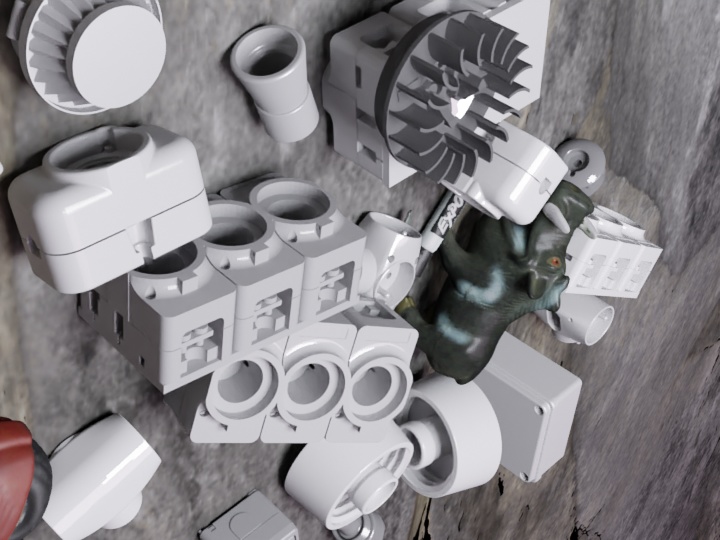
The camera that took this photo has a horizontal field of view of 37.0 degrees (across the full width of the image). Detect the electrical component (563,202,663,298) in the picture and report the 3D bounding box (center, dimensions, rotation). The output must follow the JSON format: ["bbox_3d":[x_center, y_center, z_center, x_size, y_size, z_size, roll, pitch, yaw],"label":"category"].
[{"bbox_3d":[0.199,-0.025,0.970,0.150,0.089,0.061,5,115,-53],"label":"electrical component"}]

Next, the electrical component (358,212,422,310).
[{"bbox_3d":[0.000,0.000,0.786,0.079,0.044,0.077,3,116,-52],"label":"electrical component"}]

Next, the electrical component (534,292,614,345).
[{"bbox_3d":[0.204,0.045,1.050,0.043,0.077,0.079,-42,145,-18],"label":"electrical component"}]

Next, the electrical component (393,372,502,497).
[{"bbox_3d":[0.065,0.147,0.944,0.060,0.108,0.108,-15,130,-37],"label":"electrical component"}]

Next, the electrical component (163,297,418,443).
[{"bbox_3d":[-0.044,0.067,0.727,0.150,0.062,0.089,6,110,-32],"label":"electrical component"}]

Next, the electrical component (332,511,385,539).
[{"bbox_3d":[-0.005,0.236,0.989,0.043,0.043,0.062,-51,146,-5],"label":"electrical component"}]

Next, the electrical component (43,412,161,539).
[{"bbox_3d":[-0.168,0.144,0.704,0.077,0.044,0.079,-42,145,-18],"label":"electrical component"}]

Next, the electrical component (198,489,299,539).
[{"bbox_3d":[-0.084,0.240,0.878,0.062,0.061,0.096,-33,141,-29],"label":"electrical component"}]

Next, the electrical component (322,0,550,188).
[{"bbox_3d":[0.052,-0.135,0.716,0.150,0.062,0.089,-33,141,-30],"label":"electrical component"}]

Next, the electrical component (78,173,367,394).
[{"bbox_3d":[-0.080,-0.001,0.644,0.150,0.089,0.061,-24,136,-38],"label":"electrical component"}]

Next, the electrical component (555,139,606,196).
[{"bbox_3d":[0.197,-0.085,0.958,0.048,0.048,0.062,-52,153,-5],"label":"electrical component"}]

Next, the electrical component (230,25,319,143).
[{"bbox_3d":[-0.047,-0.107,0.638,0.044,0.044,0.065,-44,150,-16],"label":"electrical component"}]

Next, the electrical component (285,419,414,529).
[{"bbox_3d":[-0.003,0.169,0.899,0.108,0.060,0.108,-37,154,-21],"label":"electrical component"}]

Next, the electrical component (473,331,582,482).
[{"bbox_3d":[0.144,0.127,1.020,0.056,0.109,0.108,-31,140,-36],"label":"electrical component"}]

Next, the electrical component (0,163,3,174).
[{"bbox_3d":[-0.201,-0.068,0.456,0.047,0.066,0.076,-41,144,-20],"label":"electrical component"}]

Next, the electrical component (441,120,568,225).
[{"bbox_3d":[0.095,-0.077,0.790,0.059,0.095,0.054,-56,147,2],"label":"electrical component"}]

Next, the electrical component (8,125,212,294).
[{"bbox_3d":[-0.132,-0.037,0.569,0.095,0.054,0.059,-29,126,-31],"label":"electrical component"}]
